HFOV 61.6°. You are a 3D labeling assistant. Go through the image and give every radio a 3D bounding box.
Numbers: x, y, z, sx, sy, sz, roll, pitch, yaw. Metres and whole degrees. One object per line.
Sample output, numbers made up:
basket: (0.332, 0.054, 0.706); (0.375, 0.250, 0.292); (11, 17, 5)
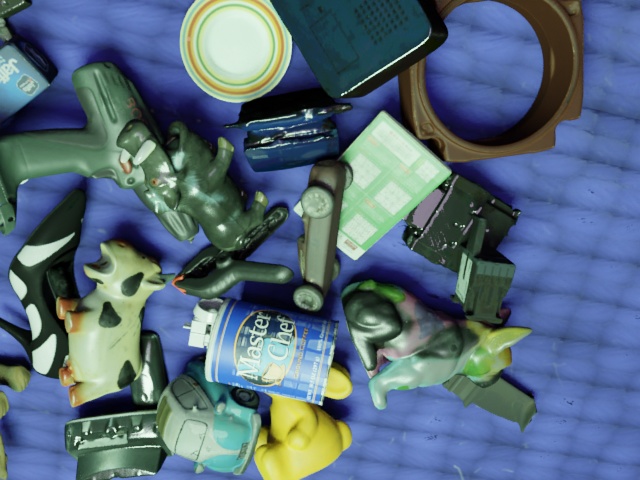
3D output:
radio: (0.018, -0.270, 0.566); (0.131, 0.073, 0.229); (-32, 88, 29)

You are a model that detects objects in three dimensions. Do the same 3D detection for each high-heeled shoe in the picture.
high-heeled shoe: (-0.311, 0.068, 0.678); (0.145, 0.086, 0.248); (33, 107, -12)

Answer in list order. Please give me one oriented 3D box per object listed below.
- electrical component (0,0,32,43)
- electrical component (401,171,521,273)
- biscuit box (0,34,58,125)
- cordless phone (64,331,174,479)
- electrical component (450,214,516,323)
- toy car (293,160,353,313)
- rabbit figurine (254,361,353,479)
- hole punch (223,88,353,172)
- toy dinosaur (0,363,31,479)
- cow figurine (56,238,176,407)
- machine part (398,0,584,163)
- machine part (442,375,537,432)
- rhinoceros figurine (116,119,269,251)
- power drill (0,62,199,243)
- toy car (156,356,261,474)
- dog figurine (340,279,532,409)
electrical component: (-0.365, -0.277, 0.612); (0.063, 0.021, 0.094); (-24, 104, 3)
electrical component: (0.170, -0.023, 0.690); (0.134, 0.058, 0.115); (27, 100, -10)
biscuit box: (-0.402, -0.149, 0.617); (0.203, 0.063, 0.059); (-35, 122, 6)
cordless phone: (-0.274, 0.221, 0.731); (0.147, 0.089, 0.184); (-6, 94, -1)
electrical component: (0.195, 0.031, 0.640); (0.048, 0.075, 0.119); (7, 102, -5)
toy car: (-0.001, -0.002, 0.650); (0.053, 0.089, 0.201); (14, 125, 10)
rabbit figurine: (-0.033, 0.216, 0.717); (0.162, 0.122, 0.173); (-23, 86, 0)
hole punch: (-0.034, -0.119, 0.628); (0.142, 0.116, 0.092); (-7, 113, 0)
toy dinosaur: (-0.526, 0.112, 0.667); (0.199, 0.105, 0.470); (-22, 100, 6)
cow figurine: (-0.252, 0.094, 0.663); (0.127, 0.086, 0.194); (-5, 108, -40)
machine part: (0.197, -0.197, 0.631); (0.201, 0.087, 0.201); (-7, 104, -1)
machine part: (0.250, 0.216, 0.768); (0.139, 0.039, 0.084); (35, 95, -9)
rhinoceros figurine: (-0.146, -0.066, 0.615); (0.112, 0.073, 0.190); (-51, 126, -14)
power drill: (-0.261, -0.074, 0.605); (0.207, 0.086, 0.231); (-23, 102, -27)
toy car: (-0.152, 0.218, 0.680); (0.103, 0.162, 0.109); (7, 111, -44)
dog figurine: (0.152, 0.117, 0.700); (0.219, 0.108, 0.191); (-19, 101, 0)
